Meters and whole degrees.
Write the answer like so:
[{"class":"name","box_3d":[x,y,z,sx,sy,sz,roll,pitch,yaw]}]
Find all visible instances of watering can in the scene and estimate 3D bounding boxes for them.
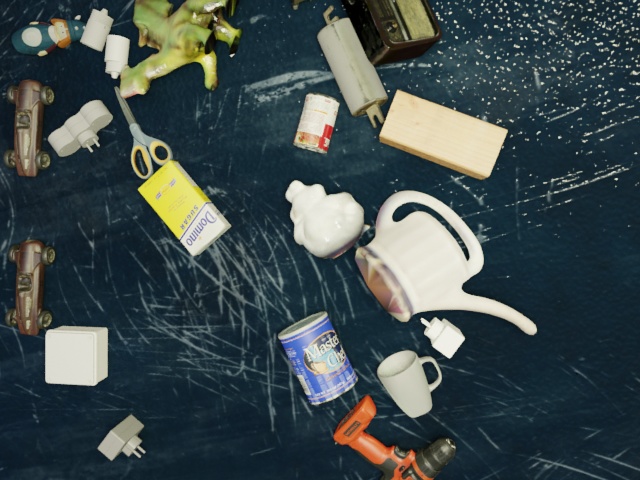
[{"class":"watering can","box_3d":[0.208,0.067,0.924,0.226,0.102,0.352,-31,72,-14]}]

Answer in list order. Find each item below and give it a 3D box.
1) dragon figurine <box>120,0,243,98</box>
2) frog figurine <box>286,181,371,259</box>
[{"class":"dragon figurine","box_3d":[-0.269,-0.448,1.013,0.244,0.121,0.412,24,85,14]},{"class":"frog figurine","box_3d":[0.003,-0.049,0.967,0.136,0.125,0.159,-34,99,26]}]
